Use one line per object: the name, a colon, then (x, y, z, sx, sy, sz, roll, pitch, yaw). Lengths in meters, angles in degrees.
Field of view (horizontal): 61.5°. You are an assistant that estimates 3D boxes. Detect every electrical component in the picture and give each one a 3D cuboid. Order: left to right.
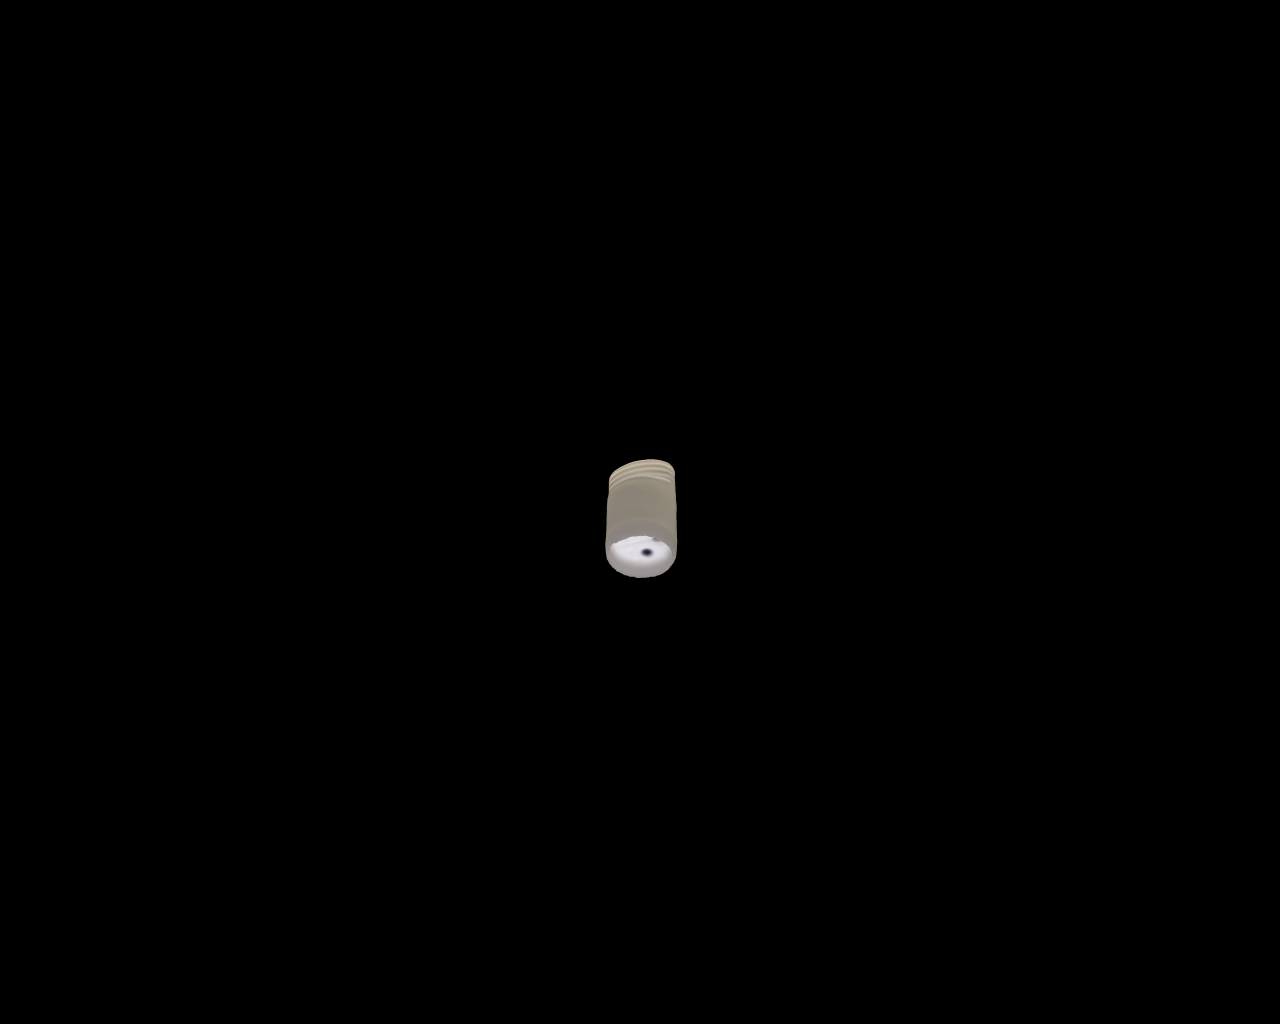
electrical component: (0.001, -0.003, 0.650, 0.043, 0.081, 0.043, 0, -42, 0)
